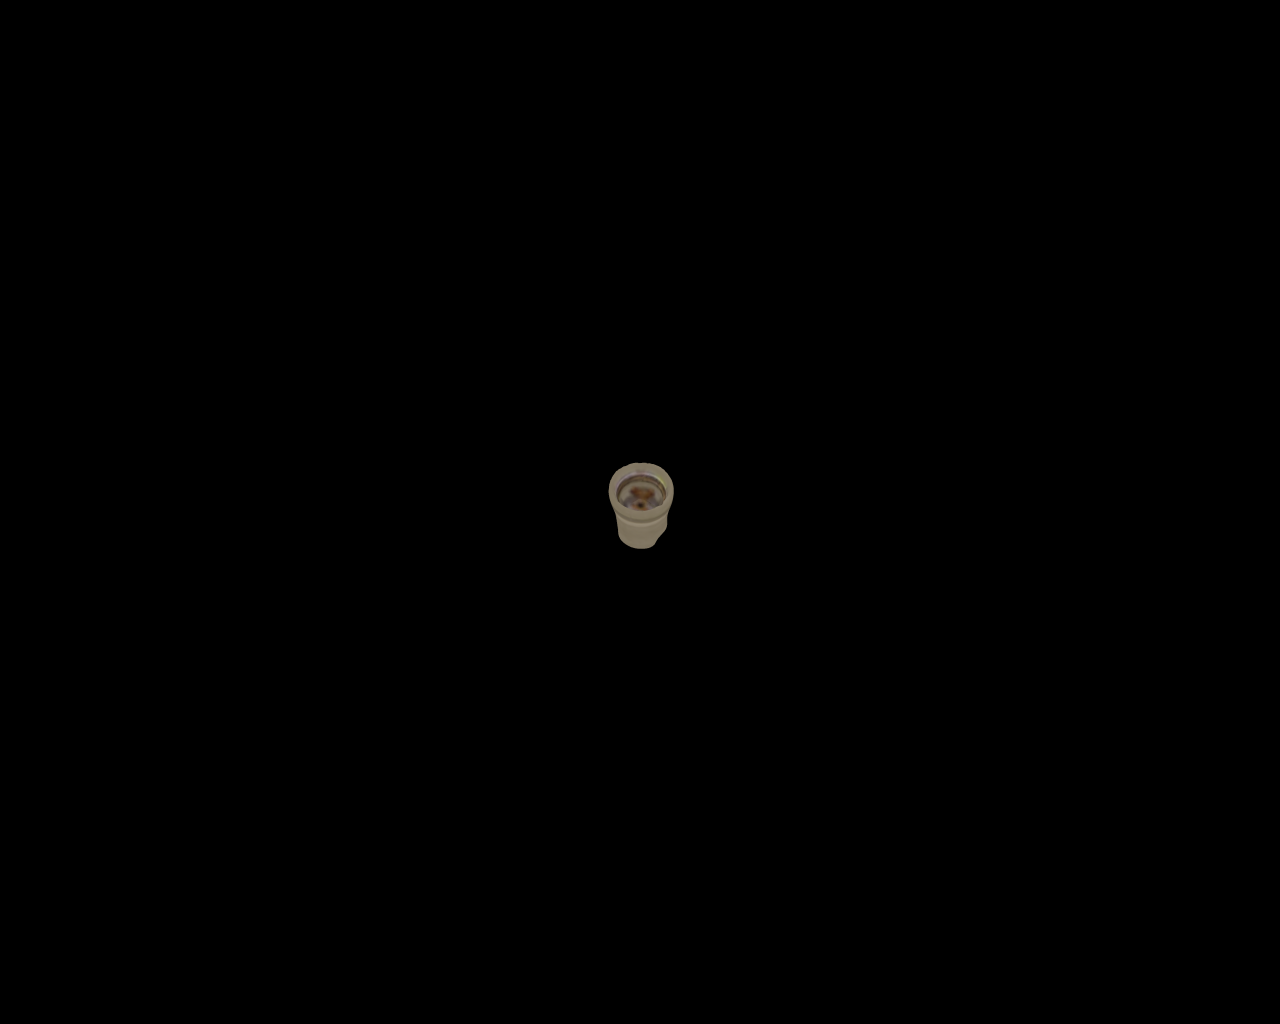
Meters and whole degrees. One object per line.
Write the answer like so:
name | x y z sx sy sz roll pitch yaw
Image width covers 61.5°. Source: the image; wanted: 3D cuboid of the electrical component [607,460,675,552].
electrical component | 0.001 -0.003 0.650 0.040 0.040 0.046 0 -36 0
